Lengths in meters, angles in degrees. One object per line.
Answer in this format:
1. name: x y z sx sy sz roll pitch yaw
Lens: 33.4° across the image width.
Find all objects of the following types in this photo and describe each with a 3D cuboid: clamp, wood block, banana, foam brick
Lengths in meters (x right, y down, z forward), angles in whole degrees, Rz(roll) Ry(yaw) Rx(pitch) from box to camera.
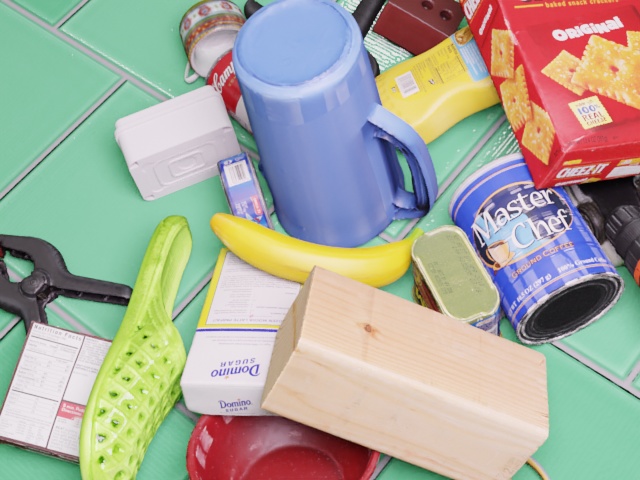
1. clamp: -0.273 0.058 1.028 0.172 0.039 0.120 29 64 22
2. wood block: 0.069 0.112 0.852 0.206 0.090 0.090 22 40 -8
3. clamp: 0.020 -0.202 1.139 0.164 0.036 0.210 -17 57 -3
4. banana: -0.002 0.013 0.960 0.197 0.037 0.069 6 38 -6
5. foam brick: 0.105 -0.231 1.117 0.078 0.051 0.053 30 58 2

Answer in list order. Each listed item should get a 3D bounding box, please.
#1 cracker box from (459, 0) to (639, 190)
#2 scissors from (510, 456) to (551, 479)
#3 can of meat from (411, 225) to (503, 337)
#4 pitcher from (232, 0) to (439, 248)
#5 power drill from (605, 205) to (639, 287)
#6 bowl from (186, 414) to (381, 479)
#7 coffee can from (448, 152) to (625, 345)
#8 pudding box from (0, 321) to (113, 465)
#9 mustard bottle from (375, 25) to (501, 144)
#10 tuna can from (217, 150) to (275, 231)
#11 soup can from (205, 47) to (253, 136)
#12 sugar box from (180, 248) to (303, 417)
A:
1. cracker box: 0.239 -0.160 0.956 0.164 0.072 0.214 -8 65 -18
2. scissors: 0.171 0.264 0.846 0.096 0.016 0.202 -17 58 0
3. can of meat: 0.120 0.049 0.944 0.057 0.084 0.102 -23 59 -5
4. pitcher: 0.010 -0.100 0.956 0.149 0.243 0.145 -22 60 -2
5. power drill: 0.354 0.026 0.898 0.187 0.057 0.184 -6 40 -17
6. bowl: -0.027 0.186 0.885 0.162 0.055 0.162 -5 37 4
7. coffee can: 0.189 0.007 0.947 0.102 0.103 0.140 -22 59 -5
8. pudding box: -0.231 0.137 0.955 0.090 0.039 0.113 14 69 4
9. mustard bottle: 0.149 -0.167 1.052 0.192 0.058 0.096 -29 44 13
10. tuna can: -0.071 -0.041 1.027 0.033 0.086 0.086 -18 58 -1
11. soup can: -0.062 -0.145 1.099 0.068 0.068 0.102 -39 62 -14
12. sugar box: -0.058 0.078 0.947 0.093 0.048 0.176 1 42 10
